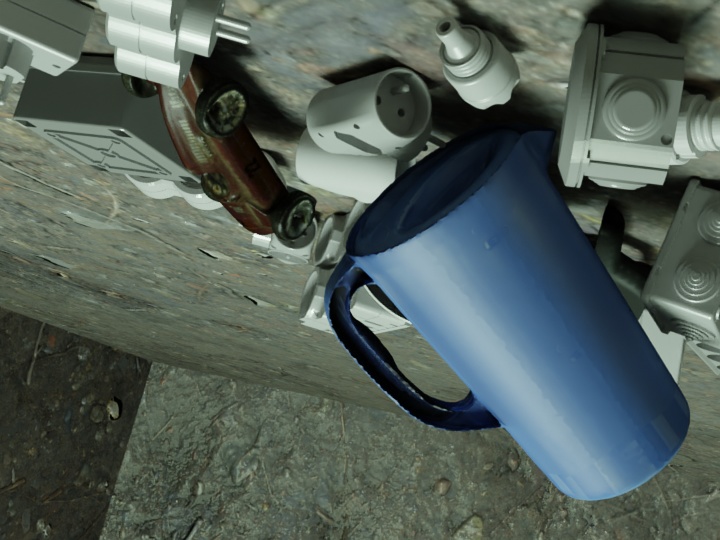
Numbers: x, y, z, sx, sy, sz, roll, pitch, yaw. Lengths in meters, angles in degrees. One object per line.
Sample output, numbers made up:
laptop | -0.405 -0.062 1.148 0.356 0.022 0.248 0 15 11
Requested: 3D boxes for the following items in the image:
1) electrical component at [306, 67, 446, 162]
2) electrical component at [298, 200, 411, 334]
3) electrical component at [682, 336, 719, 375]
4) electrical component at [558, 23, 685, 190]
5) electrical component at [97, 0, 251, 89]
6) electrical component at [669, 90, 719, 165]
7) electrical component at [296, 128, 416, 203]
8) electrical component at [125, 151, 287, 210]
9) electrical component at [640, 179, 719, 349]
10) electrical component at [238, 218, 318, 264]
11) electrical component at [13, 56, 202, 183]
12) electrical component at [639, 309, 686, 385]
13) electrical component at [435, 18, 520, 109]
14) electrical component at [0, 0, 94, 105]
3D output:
electrical component | 0.019 -0.093 0.683 0.079 0.043 0.077 22 166 -32
electrical component | 0.000 0.000 0.994 0.060 0.105 0.186 18 168 -15
electrical component | 0.324 0.051 0.930 0.079 0.063 0.121 8 166 32
electrical component | 0.127 -0.079 0.529 0.051 0.080 0.080 8 168 8
electrical component | -0.095 -0.139 0.587 0.074 0.052 0.138 16 168 -4
electrical component | 0.172 -0.076 0.575 0.078 0.040 0.040 4 165 43
electrical component | 0.003 -0.074 0.793 0.077 0.044 0.079 11 168 20
electrical component | -0.130 -0.077 0.923 0.138 0.052 0.073 13 169 9
electrical component | 0.234 0.000 0.718 0.048 0.099 0.100 21 172 30
electrical component | -0.083 -0.038 1.070 0.079 0.044 0.077 15 169 -3
electrical component | -0.181 -0.113 0.809 0.109 0.056 0.109 9 167 27
electrical component | 0.279 0.091 1.029 0.056 0.108 0.109 9 178 17
electrical component | 0.059 -0.112 0.566 0.035 0.035 0.061 7 163 35
electrical component | -0.223 -0.142 0.674 0.083 0.075 0.047 21 167 -29
